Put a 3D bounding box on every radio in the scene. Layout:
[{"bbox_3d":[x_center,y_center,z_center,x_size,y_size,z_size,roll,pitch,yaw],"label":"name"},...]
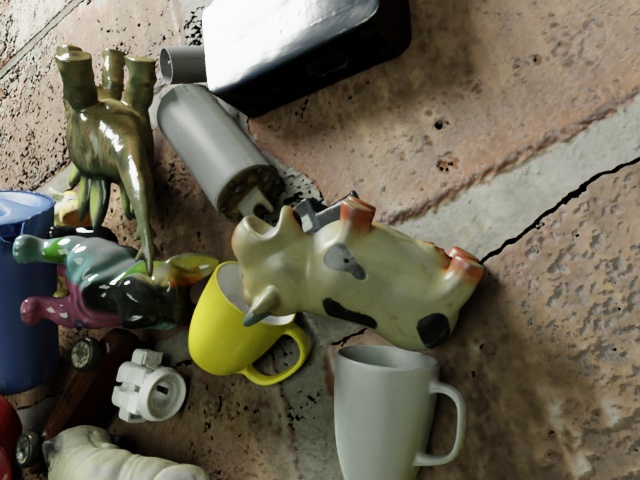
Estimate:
[{"bbox_3d":[-0.020,-0.231,0.577,0.230,0.073,0.131,-16,71,31],"label":"radio"}]

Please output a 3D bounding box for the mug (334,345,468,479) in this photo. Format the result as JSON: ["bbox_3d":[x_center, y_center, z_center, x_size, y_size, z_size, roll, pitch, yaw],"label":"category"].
[{"bbox_3d":[0.061,0.145,0.426,0.110,0.081,0.107,7,93,29],"label":"mug"}]

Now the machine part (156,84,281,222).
[{"bbox_3d":[-0.117,-0.101,0.603,0.079,0.079,0.243,-48,56,14],"label":"machine part"}]

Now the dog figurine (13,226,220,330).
[{"bbox_3d":[-0.216,0.047,0.617,0.219,0.191,0.108,5,99,5],"label":"dog figurine"}]

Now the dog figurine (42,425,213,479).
[{"bbox_3d":[-0.187,0.244,0.552,0.191,0.172,0.121,43,131,54],"label":"dog figurine"}]

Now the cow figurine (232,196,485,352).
[{"bbox_3d":[0.019,0.031,0.441,0.195,0.085,0.127,24,97,3],"label":"cow figurine"}]

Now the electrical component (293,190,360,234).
[{"bbox_3d":[-0.001,-0.002,0.518,0.119,0.047,0.075,-36,62,20],"label":"electrical component"}]

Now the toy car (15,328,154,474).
[{"bbox_3d":[-0.276,0.187,0.625,0.053,0.089,0.202,41,102,32],"label":"toy car"}]

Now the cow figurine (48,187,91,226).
[{"bbox_3d":[-0.378,-0.025,0.763,0.167,0.068,0.098,-32,56,22],"label":"cow figurine"}]

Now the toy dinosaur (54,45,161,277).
[{"bbox_3d":[-0.244,-0.117,0.629,0.472,0.105,0.198,-137,47,-56],"label":"toy dinosaur"}]
